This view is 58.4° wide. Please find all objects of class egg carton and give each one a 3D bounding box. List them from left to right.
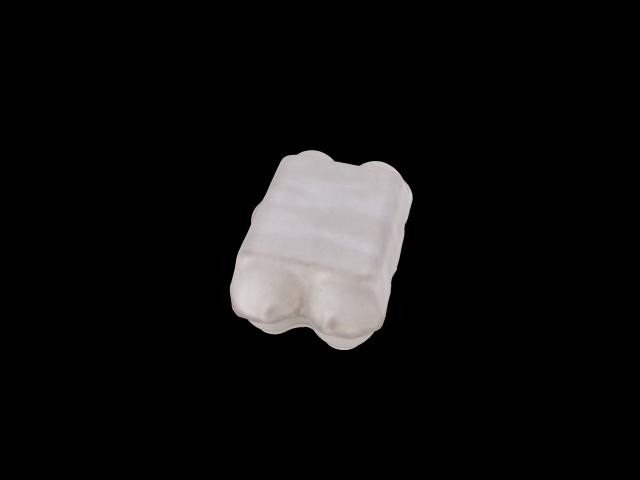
[{"bbox_3d":[0.004,0.001,0.400,0.107,0.069,0.150,11,51,9],"label":"egg carton"}]
